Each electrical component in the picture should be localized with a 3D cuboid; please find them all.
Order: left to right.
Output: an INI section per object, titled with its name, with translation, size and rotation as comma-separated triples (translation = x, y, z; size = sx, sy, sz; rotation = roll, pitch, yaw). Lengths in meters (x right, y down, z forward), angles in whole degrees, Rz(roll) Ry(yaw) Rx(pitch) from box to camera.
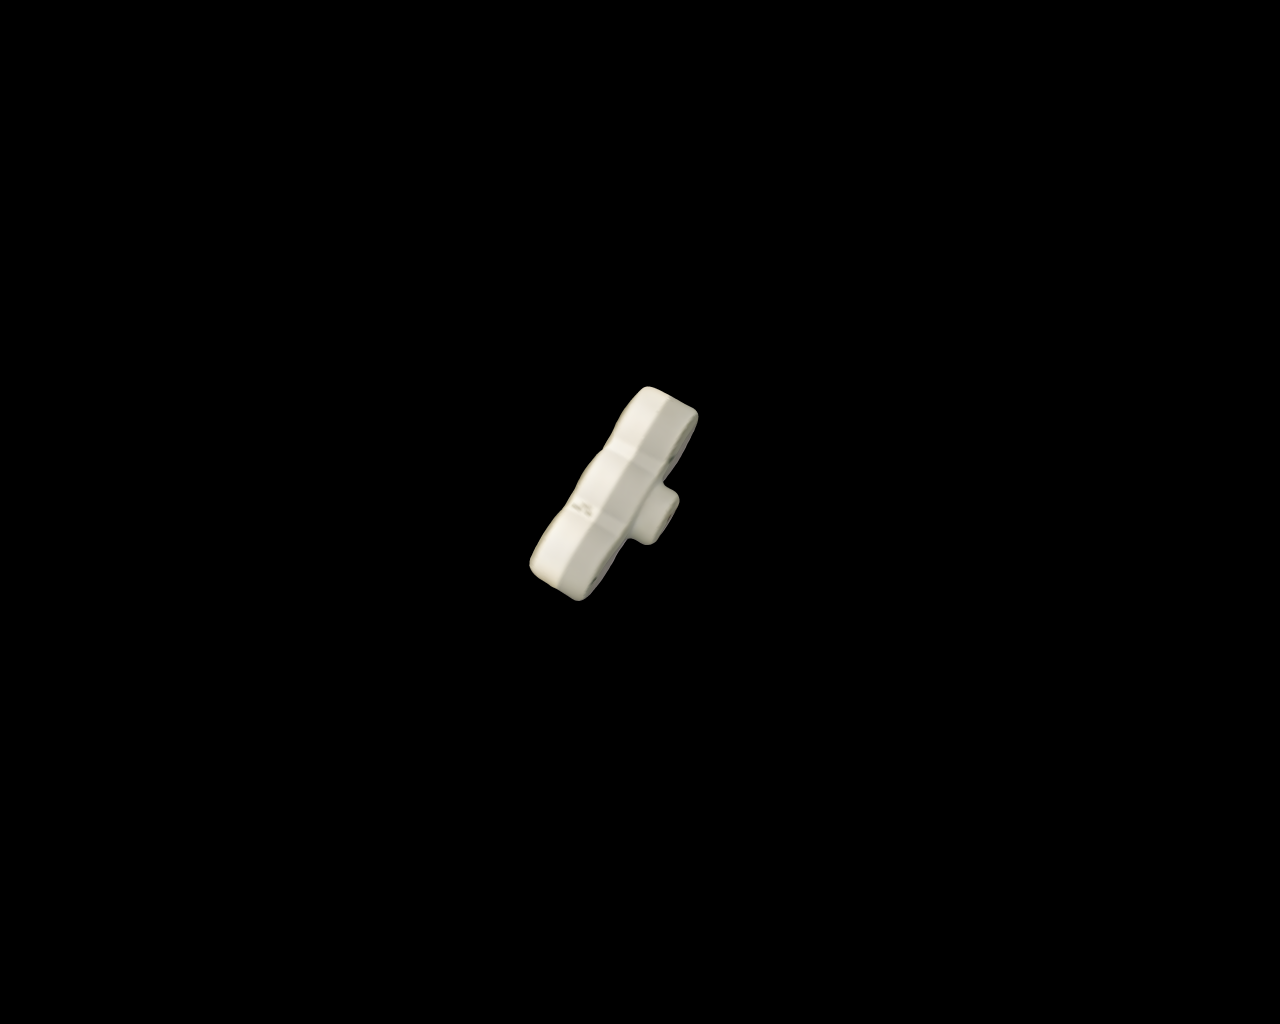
[electrical component]
translation = 0.001, -0.003, 0.650
size = 0.074, 0.138, 0.052
rotation = 31, -11, 7
